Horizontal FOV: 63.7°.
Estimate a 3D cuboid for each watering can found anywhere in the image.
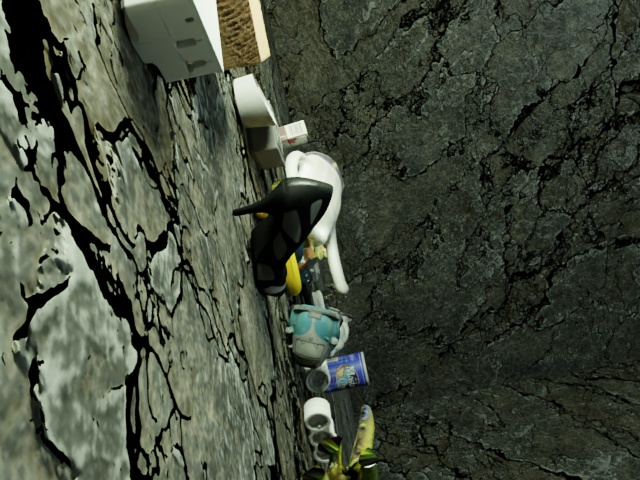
[{"bbox_3d":[0.004,-0.060,1.186,0.103,0.341,0.229,-13,30,20],"label":"watering can"}]

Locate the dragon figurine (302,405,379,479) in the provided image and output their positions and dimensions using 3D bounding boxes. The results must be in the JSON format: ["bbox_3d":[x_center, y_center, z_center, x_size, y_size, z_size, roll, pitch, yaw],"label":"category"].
[{"bbox_3d":[0.072,0.478,0.885,0.121,0.242,0.413,-12,3,20],"label":"dragon figurine"}]

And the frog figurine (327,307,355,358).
[{"bbox_3d":[0.037,0.318,1.717,0.122,0.163,0.135,-7,-34,34],"label":"frog figurine"}]
